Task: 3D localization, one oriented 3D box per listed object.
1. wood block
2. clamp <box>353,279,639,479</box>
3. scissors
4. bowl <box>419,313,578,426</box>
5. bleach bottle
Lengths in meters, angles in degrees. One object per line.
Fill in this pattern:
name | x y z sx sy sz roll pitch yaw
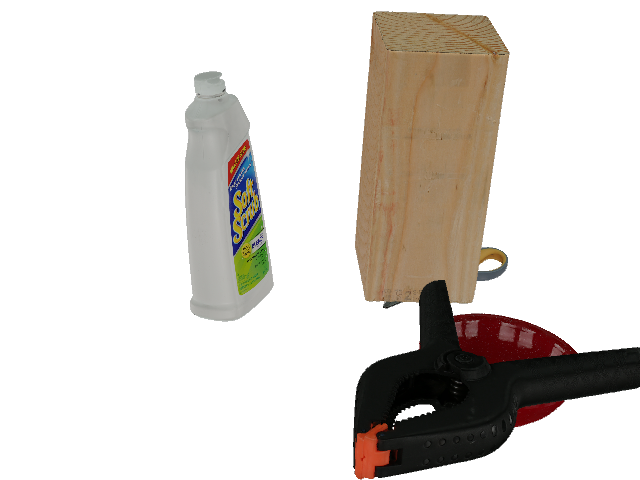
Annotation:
wood block | 0.081 -0.062 0.824 0.090 0.206 0.091 1 29 -4
clamp | 0.080 0.082 0.648 0.165 0.036 0.209 22 31 40
scissors | 0.126 0.029 1.208 0.201 0.016 0.096 -11 41 -33
bowl | 0.173 0.134 1.044 0.162 0.055 0.162 5 26 -3
bleach bottle | -0.105 -0.049 1.115 0.068 0.251 0.102 8 27 27
